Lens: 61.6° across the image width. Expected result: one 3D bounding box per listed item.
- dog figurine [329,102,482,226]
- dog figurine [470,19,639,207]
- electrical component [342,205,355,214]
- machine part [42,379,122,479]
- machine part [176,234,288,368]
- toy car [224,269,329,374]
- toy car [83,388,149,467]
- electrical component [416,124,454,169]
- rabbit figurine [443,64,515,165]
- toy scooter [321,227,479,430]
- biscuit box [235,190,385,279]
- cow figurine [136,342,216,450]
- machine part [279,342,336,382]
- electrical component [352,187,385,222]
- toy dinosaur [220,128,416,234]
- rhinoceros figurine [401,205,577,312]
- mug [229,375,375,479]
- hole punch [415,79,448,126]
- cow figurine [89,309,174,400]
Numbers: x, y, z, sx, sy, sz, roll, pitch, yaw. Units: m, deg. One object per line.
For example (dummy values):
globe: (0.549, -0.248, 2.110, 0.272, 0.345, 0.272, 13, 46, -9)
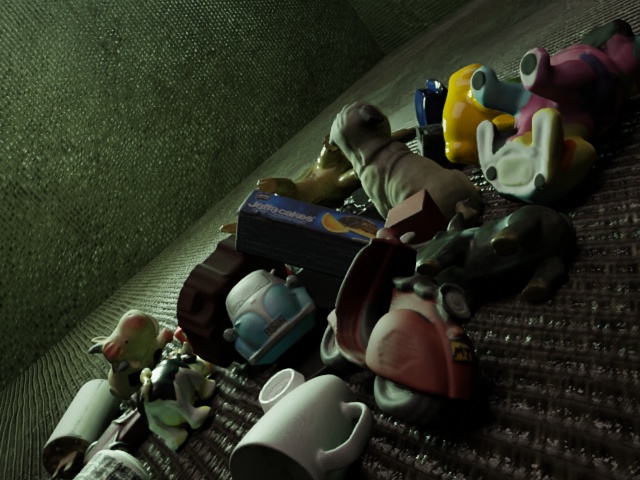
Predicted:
dog figurine: (0.102, -0.092, 0.672, 0.121, 0.190, 0.172, -46, 18, -24)
dog figurine: (0.284, -0.136, 0.572, 0.219, 0.191, 0.108, -8, 1, -21)
electrical component: (0.030, -0.009, 0.860, 0.063, 0.021, 0.094, -41, -26, -74)
machine part: (-0.378, 0.298, 0.866, 0.079, 0.079, 0.243, -38, 16, 4)
machine part: (-0.109, 0.082, 0.719, 0.056, 0.179, 0.179, 17, 49, 28)
toy car: (-0.057, 0.084, 0.635, 0.109, 0.103, 0.161, -40, -7, -3)
toy car: (-0.262, 0.253, 0.785, 0.089, 0.053, 0.202, -25, 22, 51)
electrical component: (0.179, -0.145, 0.845, 0.048, 0.074, 0.119, -7, 25, 5)
rabbit figurine: (0.249, -0.159, 0.687, 0.173, 0.121, 0.162, -6, 34, 31)
toy scooter: (0.063, 0.059, 0.434, 0.184, 0.075, 0.135, 15, 89, 63)
biscuit box: (-0.001, -0.002, 0.657, 0.059, 0.203, 0.062, -65, -13, -57)
cow figurine: (-0.195, 0.190, 0.720, 0.068, 0.098, 0.167, -44, 15, 7)
machine part: (0.018, 0.118, 0.554, 0.139, 0.039, 0.084, -34, 21, 12)
electrical component: (0.110, -0.072, 0.848, 0.115, 0.058, 0.134, -33, 17, 13)
toy dinosaur: (0.031, -0.119, 0.992, 0.471, 0.105, 0.198, -27, -6, -8)
rhinoceros figurine: (0.138, 0.014, 0.507, 0.190, 0.073, 0.112, -21, 24, 47)
mug: (-0.003, 0.152, 0.426, 0.109, 0.081, 0.107, -37, 5, 33)
hole punch: (0.207, -0.217, 0.946, 0.092, 0.115, 0.142, -43, 13, 17)
cow figurine: (-0.296, 0.182, 0.844, 0.127, 0.085, 0.194, -50, -14, -50)
